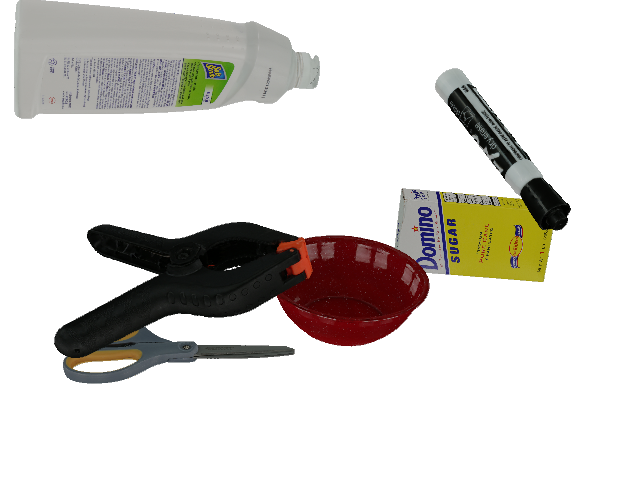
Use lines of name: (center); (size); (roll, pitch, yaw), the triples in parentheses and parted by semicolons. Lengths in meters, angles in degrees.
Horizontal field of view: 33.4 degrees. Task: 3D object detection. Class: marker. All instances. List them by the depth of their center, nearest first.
marker: (0.099, -0.050, 0.586); (0.020, 0.121, 0.020); (-19, -37, -15)

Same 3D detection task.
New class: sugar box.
sugar box: (0.178, -0.006, 1.247); (0.176, 0.093, 0.048); (3, 22, -2)

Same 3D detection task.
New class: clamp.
clamp: (-0.094, 0.030, 0.708); (0.172, 0.120, 0.039); (-4, -44, 18)

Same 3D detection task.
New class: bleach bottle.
bleach bottle: (-0.127, -0.145, 0.898); (0.250, 0.068, 0.103); (2, -32, -14)

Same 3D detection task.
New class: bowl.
bowl: (0.024, 0.056, 1.054); (0.162, 0.055, 0.162); (4, 29, -2)

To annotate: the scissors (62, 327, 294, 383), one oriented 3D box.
scissors: (-0.133, 0.091, 0.968); (0.201, 0.016, 0.096); (-8, 33, -17)
